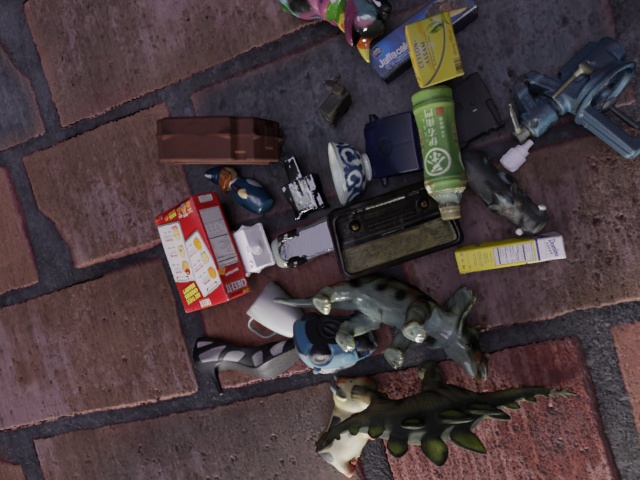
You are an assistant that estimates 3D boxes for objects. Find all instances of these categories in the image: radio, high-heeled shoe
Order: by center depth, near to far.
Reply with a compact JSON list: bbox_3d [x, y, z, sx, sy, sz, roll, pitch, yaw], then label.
[{"bbox_3d":[0.131,-0.022,0.981,0.230,0.073,0.131,-18,89,-1],"label":"radio"},{"bbox_3d":[-0.148,0.223,1.132,0.249,0.086,0.145,-27,56,0],"label":"high-heeled shoe"}]

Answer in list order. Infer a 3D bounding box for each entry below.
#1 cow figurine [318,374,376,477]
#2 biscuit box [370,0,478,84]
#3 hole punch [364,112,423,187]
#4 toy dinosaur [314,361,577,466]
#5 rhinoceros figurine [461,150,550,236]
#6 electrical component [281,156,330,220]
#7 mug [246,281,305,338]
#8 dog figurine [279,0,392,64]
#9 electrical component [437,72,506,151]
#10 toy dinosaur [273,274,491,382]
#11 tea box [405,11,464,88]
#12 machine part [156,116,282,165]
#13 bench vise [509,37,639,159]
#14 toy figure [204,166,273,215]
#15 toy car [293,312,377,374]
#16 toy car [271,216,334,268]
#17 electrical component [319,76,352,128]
[{"bbox_3d":[0.055,0.353,1.065,0.127,0.085,0.194,28,103,5],"label":"cow figurine"},{"bbox_3d":[0.182,-0.369,0.970,0.203,0.063,0.059,-34,84,16],"label":"biscuit box"},{"bbox_3d":[0.139,-0.172,0.989,0.116,0.092,0.142,-9,96,20],"label":"hole punch"},{"bbox_3d":[0.217,0.305,0.953,0.471,0.199,0.105,-13,104,-15],"label":"toy dinosaur"},{"bbox_3d":[0.315,-0.086,0.934,0.073,0.112,0.190,-47,74,13],"label":"rhinoceros figurine"},{"bbox_3d":[-0.037,-0.104,1.065,0.075,0.048,0.119,-26,87,16],"label":"electrical component"},{"bbox_3d":[-0.090,0.155,1.089,0.107,0.081,0.109,36,98,1],"label":"mug"},{"bbox_3d":[0.025,-0.411,0.958,0.192,0.108,0.219,-22,72,22],"label":"dog figurine"},{"bbox_3d":[0.251,-0.234,0.966,0.115,0.058,0.134,-31,87,14],"label":"electrical component"},{"bbox_3d":[0.125,0.124,0.997,0.405,0.192,0.131,21,121,29],"label":"toy dinosaur"},{"bbox_3d":[0.180,-0.300,0.862,0.068,0.169,0.098,-16,101,14],"label":"tea box"},{"bbox_3d":[-0.189,-0.185,1.021,0.202,0.201,0.087,4,99,15],"label":"machine part"},{"bbox_3d":[0.439,-0.208,0.871,0.223,0.128,0.241,-39,65,-2],"label":"bench vise"},{"bbox_3d":[-0.167,-0.108,1.095,0.155,0.064,0.058,35,70,14],"label":"toy figure"},{"bbox_3d":[0.024,0.207,1.049,0.162,0.109,0.102,-2,130,-15],"label":"toy car"},{"bbox_3d":[-0.002,-0.003,1.061,0.202,0.056,0.073,-21,88,15],"label":"toy car"},{"bbox_3d":[0.028,-0.261,1.009,0.045,0.102,0.078,42,95,13],"label":"electrical component"}]
